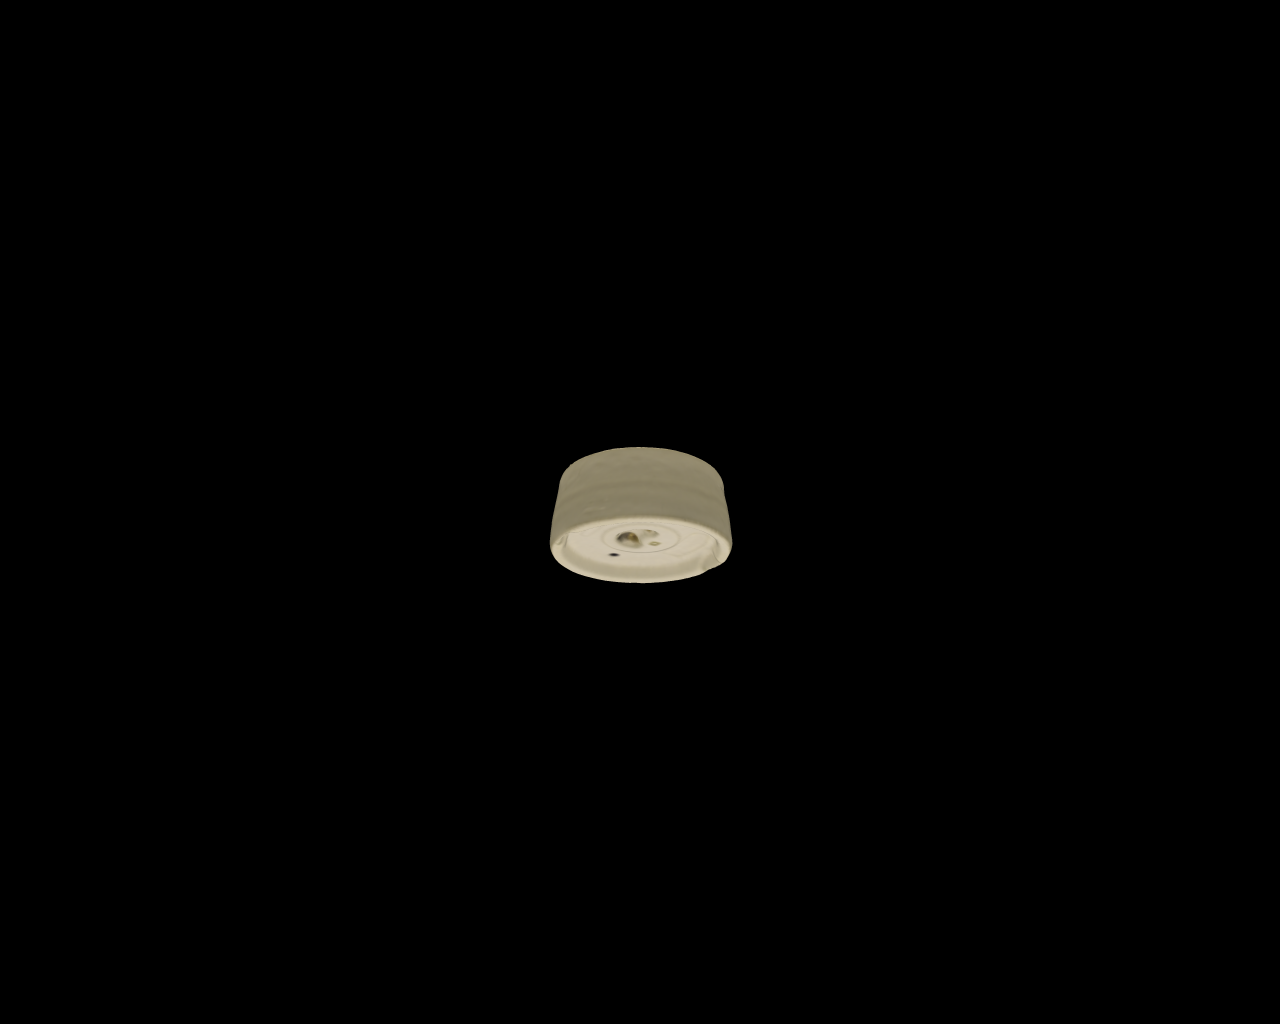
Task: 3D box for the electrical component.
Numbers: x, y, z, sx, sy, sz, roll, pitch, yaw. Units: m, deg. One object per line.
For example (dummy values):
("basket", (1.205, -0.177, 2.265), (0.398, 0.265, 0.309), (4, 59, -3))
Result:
("electrical component", (0.001, -0.003, 0.650), (0.108, 0.060, 0.108), (0, -23, 0))
